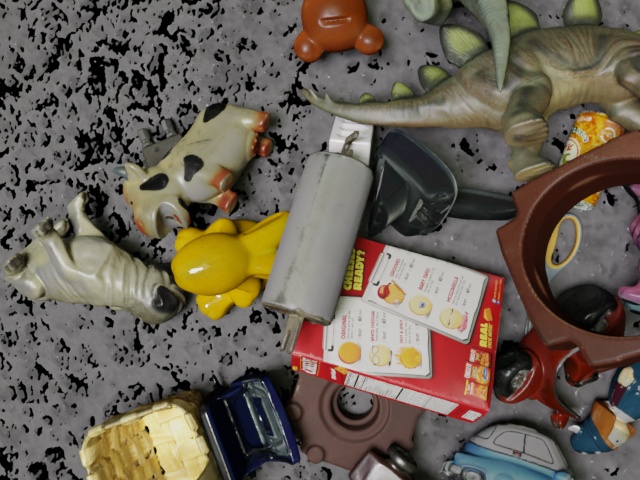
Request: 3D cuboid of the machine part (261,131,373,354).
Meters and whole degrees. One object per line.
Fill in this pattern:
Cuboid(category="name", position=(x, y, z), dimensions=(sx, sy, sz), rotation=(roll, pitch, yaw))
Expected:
Cuboid(category="machine part", position=(-0.001, -0.002, 0.561), dimensions=(0.079, 0.079, 0.243), rotation=(15, 77, 5))

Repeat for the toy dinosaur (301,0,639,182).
Cuboid(category="toy dinosaur", position=(0.217, -0.168, 0.591), dimensions=(0.472, 0.105, 0.198), rotation=(-10, 59, 2))

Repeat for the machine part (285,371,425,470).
Cuboid(category="machine part", position=(0.044, 0.200, 0.667), dimensions=(0.179, 0.056, 0.179), rotation=(0, 91, 5))

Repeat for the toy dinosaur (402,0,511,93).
Cuboid(category="toy dinosaur", position=(0.142, -0.350, 0.583), dimensions=(0.131, 0.192, 0.404), rotation=(-17, 95, 48))

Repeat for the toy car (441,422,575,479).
Cuboid(category="toy car", position=(0.232, 0.270, 0.635), dimensions=(0.162, 0.109, 0.103), rotation=(17, 70, 17))

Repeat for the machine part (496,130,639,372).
Cuboid(category="machine part", position=(0.298, 0.013, 0.530), dimensions=(0.201, 0.087, 0.201), rotation=(-30, 59, 29))

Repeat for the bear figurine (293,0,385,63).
Cuboid(category="bear figurine", position=(0.014, -0.316, 0.643), dimensions=(0.120, 0.132, 0.195), rotation=(-9, 108, 7))

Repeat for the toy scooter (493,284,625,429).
Cuboid(category="toy scooter", position=(0.289, 0.147, 0.629), dimensions=(0.184, 0.075, 0.135), rotation=(-37, 110, -7))

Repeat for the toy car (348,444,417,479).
Cuboid(category="toy car", position=(0.123, 0.320, 0.612), dimensions=(0.202, 0.053, 0.089), rotation=(38, 95, 13))

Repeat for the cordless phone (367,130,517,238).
Cuboid(category="cordless phone", position=(0.149, -0.052, 0.608), dimensions=(0.184, 0.146, 0.089), rotation=(5, 70, 0))

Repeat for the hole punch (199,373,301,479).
Cuboid(category="hole punch", position=(-0.081, 0.222, 0.651), dimensions=(0.092, 0.116, 0.142), rotation=(-24, 87, -3))

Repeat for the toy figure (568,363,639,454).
Cuboid(category="toy figure", position=(0.355, 0.194, 0.632), dimensions=(0.064, 0.058, 0.154), rotation=(35, 94, 1))

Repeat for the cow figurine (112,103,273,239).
Cuboid(category="cow figurine", position=(-0.153, -0.085, 0.639), dimensions=(0.127, 0.085, 0.195), rotation=(22, 64, 16))

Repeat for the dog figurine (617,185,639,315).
Cuboid(category="dog figurine", position=(0.414, -0.017, 0.576), dimensions=(0.192, 0.108, 0.219), rotation=(15, 86, 44))

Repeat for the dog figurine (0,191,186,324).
Cuboid(category="dog figurine", position=(-0.285, 0.060, 0.685), dimensions=(0.190, 0.121, 0.172), rotation=(46, 130, -14))

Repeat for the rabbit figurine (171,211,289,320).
Cuboid(category="rabbit figurine", position=(-0.100, 0.030, 0.620), dimensions=(0.162, 0.173, 0.121), rotation=(-10, 87, 10))

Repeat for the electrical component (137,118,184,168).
Cuboid(category="electrical component", position=(-0.200, -0.108, 0.702), dimensions=(0.063, 0.021, 0.094), rotation=(-21, 90, 6))
